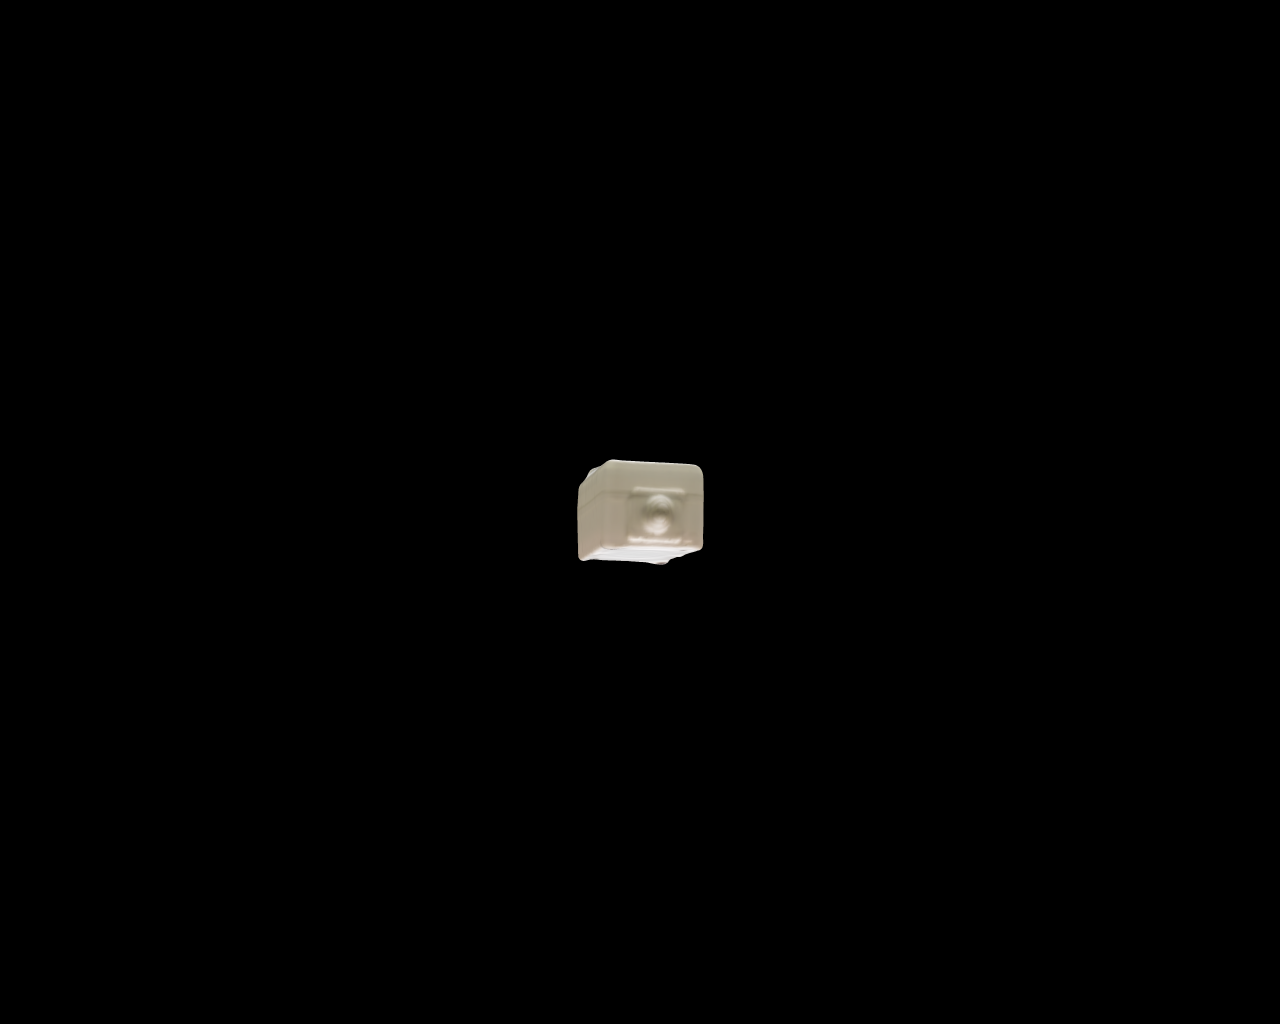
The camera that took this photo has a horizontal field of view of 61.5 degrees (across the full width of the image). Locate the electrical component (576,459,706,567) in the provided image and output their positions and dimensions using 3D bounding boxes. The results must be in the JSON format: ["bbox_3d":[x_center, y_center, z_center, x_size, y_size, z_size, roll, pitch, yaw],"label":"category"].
[{"bbox_3d":[0.001,-0.003,0.650,0.062,0.061,0.096,3,-10,-15],"label":"electrical component"}]
